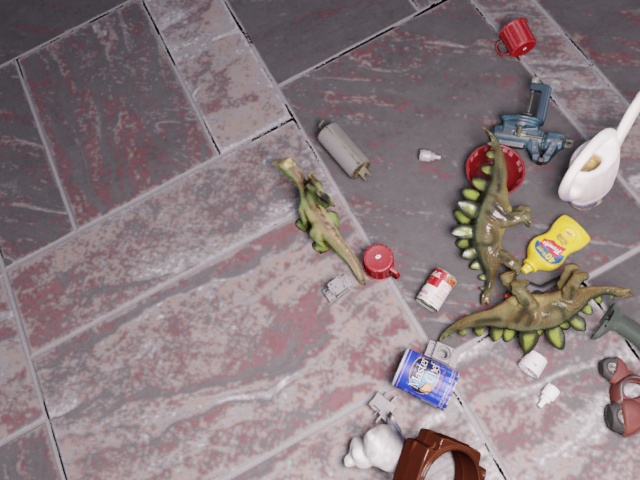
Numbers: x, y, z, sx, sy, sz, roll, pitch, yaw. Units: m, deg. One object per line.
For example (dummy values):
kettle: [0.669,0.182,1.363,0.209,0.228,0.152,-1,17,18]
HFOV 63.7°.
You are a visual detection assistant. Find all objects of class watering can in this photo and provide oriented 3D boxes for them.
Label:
watering can: [0.746,-0.217,1.355,0.349,0.220,0.105,-45,54,-8]

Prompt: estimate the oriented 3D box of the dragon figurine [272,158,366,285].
dragon figurine: [0.004,-0.070,1.394,0.123,0.238,0.415,-36,69,-9]

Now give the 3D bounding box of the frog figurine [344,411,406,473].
frog figurine: [0.133,0.507,1.229,0.160,0.134,0.125,-29,46,-4]
